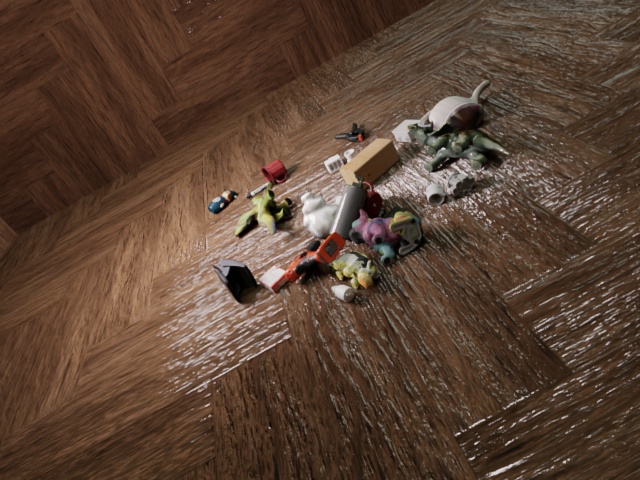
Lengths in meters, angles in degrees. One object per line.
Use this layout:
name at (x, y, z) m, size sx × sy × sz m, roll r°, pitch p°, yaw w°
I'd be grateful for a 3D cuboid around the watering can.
watering can at (0.533, -0.494, 1.923) m, size 0.348 × 0.102 × 0.228 m, roll -31°, pitch 31°, yaw -1°

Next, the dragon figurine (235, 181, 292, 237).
dragon figurine at (-0.238, -0.084, 2.002) m, size 0.240 × 0.121 × 0.420 m, roll -37°, pitch 23°, yaw 23°

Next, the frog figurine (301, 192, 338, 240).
frog figurine at (0.005, -0.086, 1.701) m, size 0.136 × 0.156 × 0.126 m, roll -16°, pitch 33°, yaw 23°
